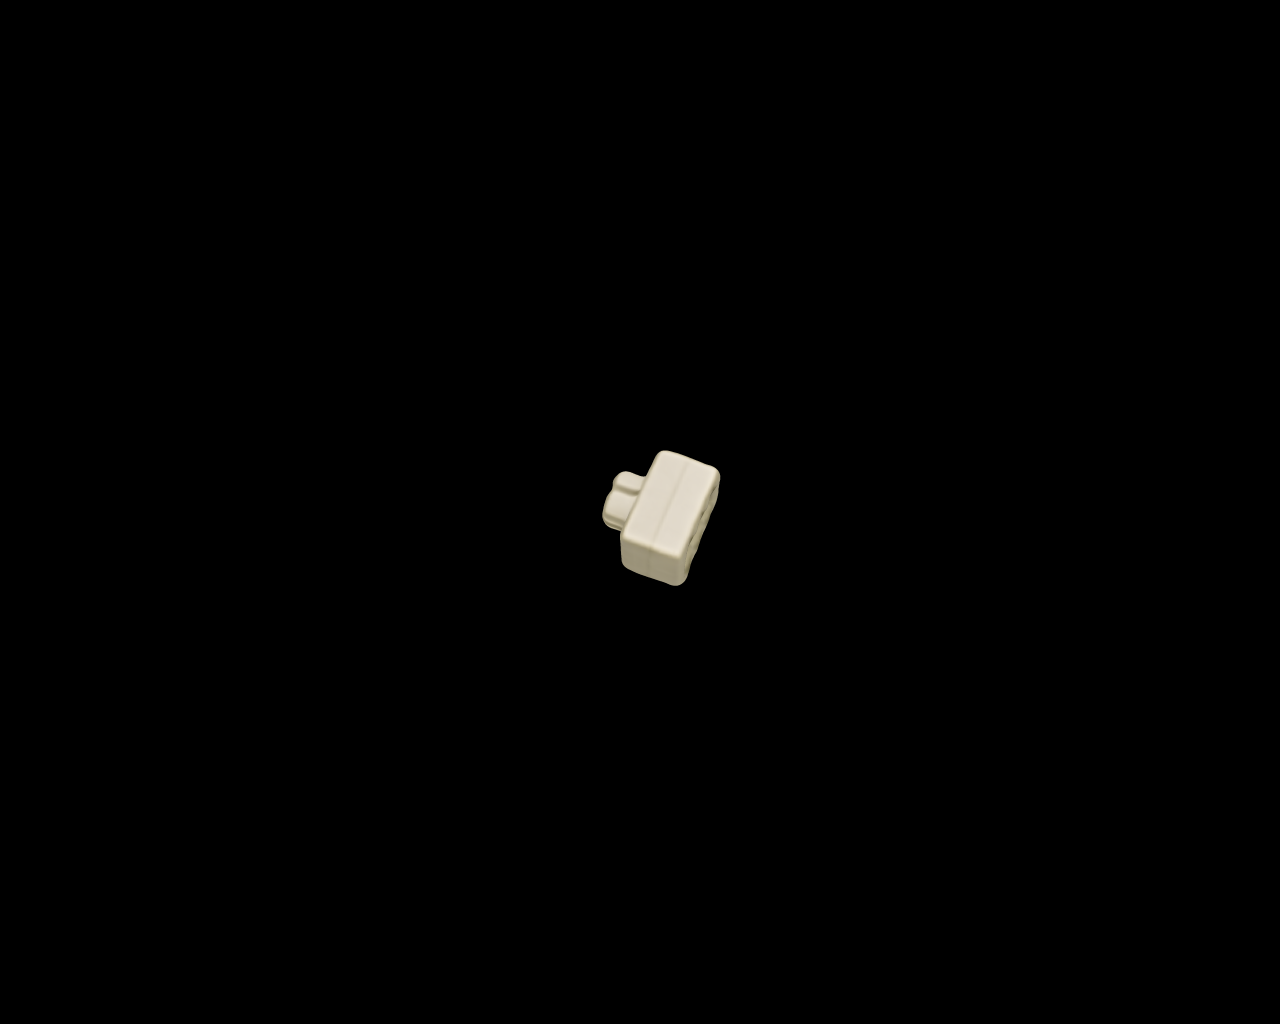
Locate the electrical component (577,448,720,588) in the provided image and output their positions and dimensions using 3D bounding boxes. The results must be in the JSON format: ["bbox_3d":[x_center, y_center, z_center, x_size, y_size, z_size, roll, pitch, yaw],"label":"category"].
[{"bbox_3d":[0.001,-0.003,0.650,0.077,0.066,0.047,20,-24,9],"label":"electrical component"}]
